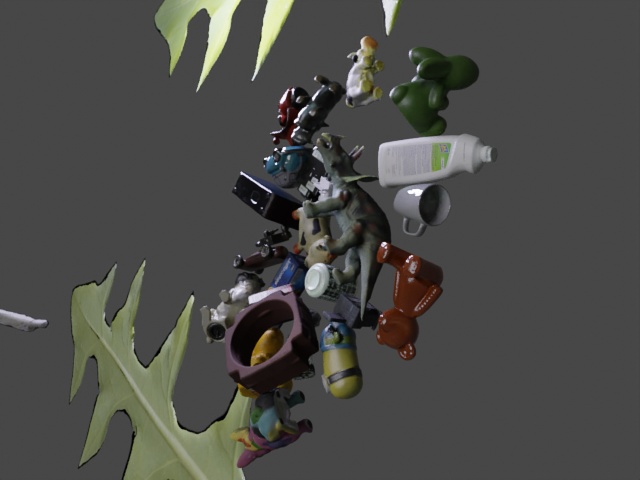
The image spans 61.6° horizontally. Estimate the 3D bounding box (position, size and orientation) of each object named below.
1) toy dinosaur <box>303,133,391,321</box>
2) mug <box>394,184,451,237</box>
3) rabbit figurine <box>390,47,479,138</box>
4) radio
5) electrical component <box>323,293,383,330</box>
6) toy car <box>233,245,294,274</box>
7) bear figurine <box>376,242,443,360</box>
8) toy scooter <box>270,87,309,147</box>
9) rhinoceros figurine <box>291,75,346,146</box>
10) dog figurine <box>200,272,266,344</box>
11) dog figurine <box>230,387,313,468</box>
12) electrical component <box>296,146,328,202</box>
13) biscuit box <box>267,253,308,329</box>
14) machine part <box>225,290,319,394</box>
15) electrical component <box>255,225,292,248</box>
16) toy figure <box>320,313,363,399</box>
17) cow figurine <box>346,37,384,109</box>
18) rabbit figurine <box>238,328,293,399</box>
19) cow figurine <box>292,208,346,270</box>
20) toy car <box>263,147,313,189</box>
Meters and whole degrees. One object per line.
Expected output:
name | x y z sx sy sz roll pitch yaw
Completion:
toy dinosaur | 0.084 -0.035 1.168 0.192 0.131 0.405 -23 71 -6
mug | 0.197 -0.061 1.084 0.107 0.081 0.109 19 96 63
rabbit figurine | 0.232 -0.318 1.089 0.170 0.159 0.121 -36 40 18
radio | -0.136 -0.108 1.454 0.230 0.131 0.073 34 102 50
electrical component | 0.064 0.150 1.132 0.075 0.119 0.047 39 108 52
toy car | -0.156 0.051 1.457 0.202 0.089 0.053 -18 64 48
bear figurine | 0.152 0.121 1.032 0.120 0.132 0.195 33 97 53
toy scooter | -0.090 -0.337 1.527 0.135 0.075 0.184 -17 69 48
rhinoceros figurine | -0.011 -0.335 1.404 0.073 0.112 0.190 37 94 21
dog figurine | -0.231 0.181 1.447 0.172 0.121 0.190 -40 6 14
dog figurine | -0.135 0.438 1.234 0.219 0.191 0.108 -37 56 17
electrical component | -0.001 -0.160 1.369 0.134 0.058 0.115 -61 38 16
biscuit box | -0.091 0.131 1.372 0.202 0.059 0.063 -59 41 18
machine part | -0.110 0.227 1.210 0.201 0.087 0.201 -30 38 9
electrical component | -0.123 -0.011 1.459 0.102 0.078 0.045 -17 88 52
toy figure | 0.045 0.247 1.152 0.089 0.082 0.180 -24 57 46
cow figurine | 0.104 -0.411 1.325 0.098 0.068 0.167 -18 63 53
rabbit figurine | -0.136 0.308 1.348 0.162 0.122 0.173 -31 40 52
cow figurine | -0.003 -0.004 1.299 0.127 0.085 0.195 -32 50 42
toy car | -0.086 -0.189 1.450 0.162 0.109 0.103 -18 81 56
